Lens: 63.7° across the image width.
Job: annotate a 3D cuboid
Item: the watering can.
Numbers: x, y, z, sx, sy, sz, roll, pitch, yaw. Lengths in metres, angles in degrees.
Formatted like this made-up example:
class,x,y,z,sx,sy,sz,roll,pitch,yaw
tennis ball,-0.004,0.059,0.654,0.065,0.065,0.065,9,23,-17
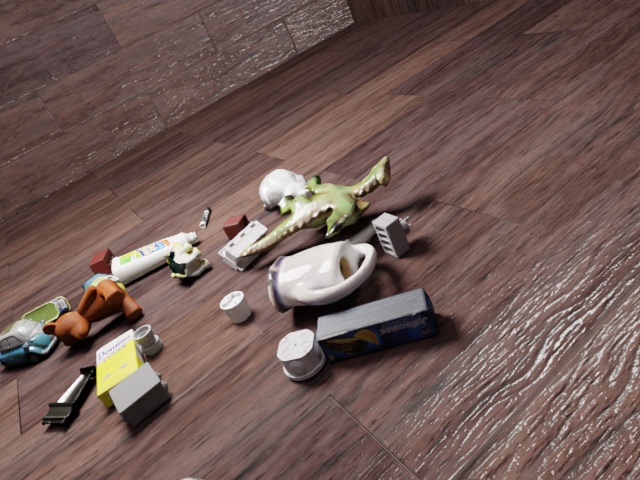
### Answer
class,x,y,z,sx,sy,sz,roll,pitch,yaw
watering can,0.018,0.050,1.079,0.223,0.103,0.353,-15,17,19

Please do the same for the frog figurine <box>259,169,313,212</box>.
class,x,y,z,sx,sy,sz,roll,pitch,yaw
frog figurine,-0.092,-0.143,1.461,0.138,0.122,0.159,-19,10,-31

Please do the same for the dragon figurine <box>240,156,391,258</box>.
class,x,y,z,sx,sy,sz,roll,pitch,yaw
dragon figurine,0.004,-0.060,1.200,0.413,0.121,0.244,-40,19,-12
